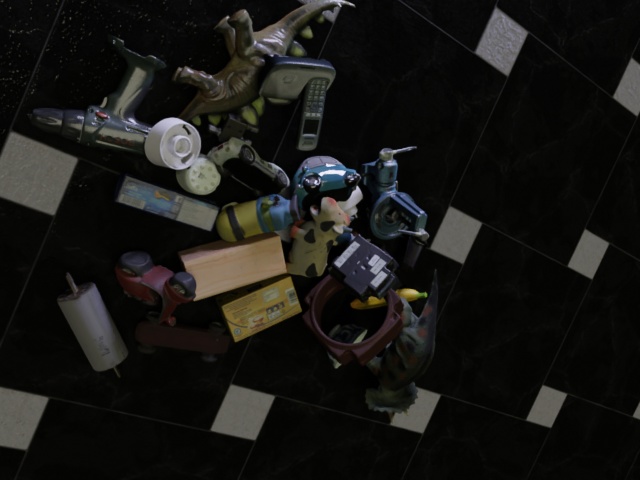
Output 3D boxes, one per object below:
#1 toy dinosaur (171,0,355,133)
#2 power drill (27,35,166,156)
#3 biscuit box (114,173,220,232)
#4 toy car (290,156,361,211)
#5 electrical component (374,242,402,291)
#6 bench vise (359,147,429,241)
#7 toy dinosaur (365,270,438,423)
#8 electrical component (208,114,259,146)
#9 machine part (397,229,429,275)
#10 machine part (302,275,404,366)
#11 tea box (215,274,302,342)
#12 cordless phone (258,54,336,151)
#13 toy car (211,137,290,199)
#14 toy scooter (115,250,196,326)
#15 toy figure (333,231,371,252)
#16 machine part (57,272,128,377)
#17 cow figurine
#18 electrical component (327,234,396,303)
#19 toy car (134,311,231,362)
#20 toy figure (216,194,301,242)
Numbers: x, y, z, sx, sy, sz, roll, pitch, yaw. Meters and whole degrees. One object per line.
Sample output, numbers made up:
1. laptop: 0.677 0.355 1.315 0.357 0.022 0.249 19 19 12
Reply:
1. toy dinosaur: -0.132 -0.357 1.083 0.471 0.105 0.198 -44 123 2
2. power drill: -0.393 -0.268 1.002 0.232 0.086 0.207 19 91 -27
3. biscuit box: -0.311 -0.076 1.091 0.202 0.063 0.059 19 95 -25
4. toy car: 0.002 -0.135 1.185 0.162 0.109 0.103 -15 68 -14
5. electrical component: 0.156 0.072 1.331 0.075 0.048 0.119 -45 115 -7
6. bench vise: 0.174 -0.083 1.208 0.129 0.241 0.223 -1 119 -26
7. toy dinosaur: 0.208 0.276 1.292 0.131 0.192 0.404 0 131 -34
8. electrical component: -0.173 -0.219 1.068 0.094 0.021 0.063 18 125 -24
9. machine part: 0.231 0.022 1.334 0.084 0.039 0.139 47 54 -30
10. machine part: 0.075 0.167 1.233 0.201 0.201 0.087 -40 151 -10
11. tea box: -0.138 0.146 1.214 0.170 0.068 0.098 -21 109 -16
12. cordless phone: -0.054 -0.266 1.058 0.146 0.089 0.184 -6 116 -32
13. toy car: -0.140 -0.143 1.114 0.073 0.056 0.201 -26 148 23
14. toy scooter: -0.336 0.106 1.095 0.184 0.075 0.135 20 123 13
15. toy figure: 0.060 -0.005 1.268 0.154 0.058 0.064 35 89 -29
16. machine part: -0.455 0.175 1.081 0.079 0.079 0.243 -23 110 -16
17. cow figurine: -0.002 -0.004 1.180 0.127 0.085 0.194 15 119 0
18. electrical component: 0.101 0.070 1.196 0.115 0.134 0.058 -46 152 -9
19. toy car: -0.298 0.209 1.169 0.202 0.053 0.089 12 100 -20
20. toy figure: -0.132 -0.048 1.133 0.180 0.089 0.082 -9 109 9
